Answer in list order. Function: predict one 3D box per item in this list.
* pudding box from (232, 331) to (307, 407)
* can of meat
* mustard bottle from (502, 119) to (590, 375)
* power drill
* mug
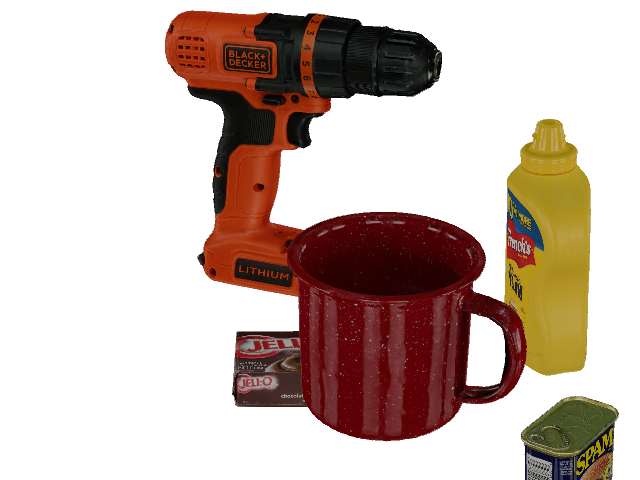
[{"bbox_3d":[-0.020,0.111,0.936,0.113,0.039,0.090,2,18,-4],"label":"pudding box"},{"bbox_3d":[0.227,0.203,0.971,0.058,0.084,0.101,14,26,39],"label":"can of meat"},{"bbox_3d":[0.173,0.000,0.816,0.058,0.192,0.096,-7,26,-6],"label":"mustard bottle"},{"bbox_3d":[-0.013,-0.057,0.709,0.185,0.188,0.057,10,23,21],"label":"power drill"},{"bbox_3d":[0.042,0.044,0.509,0.117,0.081,0.093,12,28,24],"label":"mug"}]
